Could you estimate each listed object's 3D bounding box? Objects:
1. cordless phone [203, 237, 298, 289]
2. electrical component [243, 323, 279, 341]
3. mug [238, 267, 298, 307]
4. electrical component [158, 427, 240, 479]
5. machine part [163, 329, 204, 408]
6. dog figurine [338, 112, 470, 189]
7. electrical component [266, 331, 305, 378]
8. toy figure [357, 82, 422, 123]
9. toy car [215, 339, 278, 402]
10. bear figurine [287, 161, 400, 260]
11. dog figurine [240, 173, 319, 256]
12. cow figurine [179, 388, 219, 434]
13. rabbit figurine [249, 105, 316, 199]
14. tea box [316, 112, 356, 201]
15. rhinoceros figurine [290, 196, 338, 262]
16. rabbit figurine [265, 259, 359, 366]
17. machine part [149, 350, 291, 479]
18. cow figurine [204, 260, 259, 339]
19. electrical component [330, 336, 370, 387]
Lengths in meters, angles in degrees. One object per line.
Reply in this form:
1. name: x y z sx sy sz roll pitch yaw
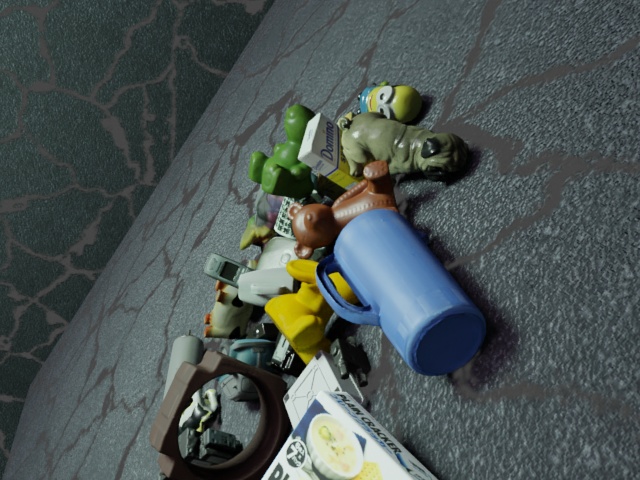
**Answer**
1. cordless phone: -0.130 0.047 1.083 0.089 0.184 0.146 142 151 -73
2. electrical component: -0.101 0.176 1.052 0.102 0.078 0.045 -39 54 40
3. mug: -0.098 0.092 0.994 0.109 0.107 0.080 -37 -54 -81
4. electrical component: -0.210 0.393 0.967 0.134 0.115 0.058 -46 35 25
5. machine part: -0.321 0.313 1.270 0.079 0.079 0.243 -43 31 30
6. dog figurine: 0.132 -0.162 0.884 0.191 0.172 0.121 1 75 67
7. electrical component: -0.044 0.182 0.965 0.075 0.047 0.119 -8 55 56
8. toy figure: 0.134 -0.275 1.077 0.089 0.082 0.180 -26 18 -9
9. toy car: -0.146 0.253 1.016 0.161 0.109 0.103 -44 48 44
10. bear figurine: 0.034 -0.043 0.904 0.196 0.132 0.120 -10 73 7
11. dog figurine: -0.101 -0.061 1.242 0.192 0.108 0.219 11 77 58
12. cow figurine: -0.277 0.396 1.133 0.167 0.068 0.098 -52 34 16
13. rabbit figurine: -0.037 -0.167 1.031 0.121 0.159 0.170 47 121 59
14. tea box: 0.054 -0.172 1.124 0.098 0.068 0.170 -32 39 43
15. rhinoceros figurine: -0.002 -0.003 1.022 0.112 0.073 0.190 -42 43 4
16. rabbit figurine: 0.003 0.103 0.901 0.173 0.121 0.163 -37 42 -5
17. machine part: -0.159 0.297 0.881 0.087 0.201 0.201 -7 58 62
18. cow figurine: -0.168 0.132 1.170 0.194 0.127 0.086 -66 24 20
19. electrical component: 0.043 0.176 0.808 0.021 0.063 0.094 -48 28 22
